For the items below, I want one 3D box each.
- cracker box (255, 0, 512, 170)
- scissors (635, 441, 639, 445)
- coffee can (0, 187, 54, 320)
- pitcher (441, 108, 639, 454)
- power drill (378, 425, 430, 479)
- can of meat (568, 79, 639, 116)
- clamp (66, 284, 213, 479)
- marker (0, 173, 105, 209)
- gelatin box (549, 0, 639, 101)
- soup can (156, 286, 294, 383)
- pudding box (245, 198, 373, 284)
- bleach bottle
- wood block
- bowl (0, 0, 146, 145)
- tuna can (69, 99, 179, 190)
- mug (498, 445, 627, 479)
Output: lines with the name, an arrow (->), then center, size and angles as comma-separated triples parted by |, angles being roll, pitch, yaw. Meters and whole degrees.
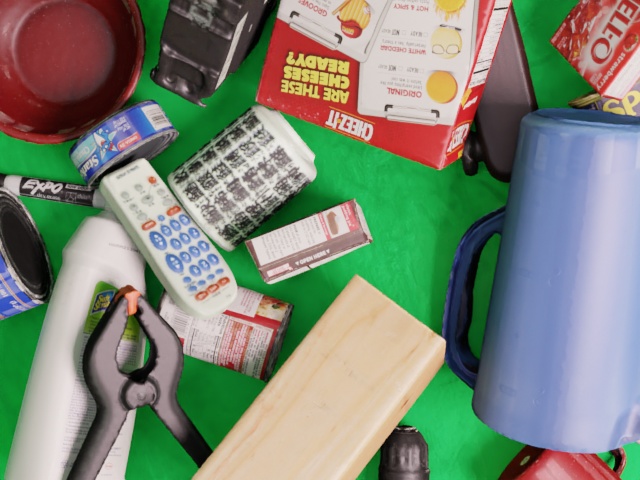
cracker box -> 0.058, -0.183, 0.809 | 0.164, 0.072, 0.214 | 23, 112, 19
scissors -> 0.334, 0.165, 0.882 | 0.202, 0.016, 0.096 | 39, 97, 1
coffee can -> -0.304, 0.029, 0.870 | 0.140, 0.103, 0.103 | -21, 92, 4
pitcher -> 0.184, 0.025, 0.811 | 0.149, 0.145, 0.243 | 3, 104, -6
power drill -> 0.002, 0.245, 0.886 | 0.187, 0.057, 0.184 | 1, 88, 5
can of meat -> 0.263, -0.093, 0.852 | 0.102, 0.057, 0.084 | -24, 94, 5
clamp -> -0.151, 0.124, 0.827 | 0.120, 0.039, 0.171 | -17, 101, -27
marker -> -0.234, -0.043, 0.903 | 0.121, 0.020, 0.020 | 8, 94, 3
gelatin box -> 0.224, -0.162, 0.802 | 0.089, 0.030, 0.073 | -57, 46, 30
soup can -> -0.080, 0.069, 0.876 | 0.102, 0.068, 0.068 | 18, 94, 3
pudding box -> -0.006, 0.001, 0.845 | 0.090, 0.113, 0.039 | -22, 90, 3
bleach bottle -> -0.182, 0.083, 0.878 | 0.068, 0.102, 0.251 | 9, 84, 38
wood block -> 0.001, 0.142, 0.831 | 0.090, 0.091, 0.206 | 37, 79, 15
bowl -> -0.218, -0.159, 0.878 | 0.162, 0.055, 0.162 | 0, 93, 3
tuna can -> -0.159, -0.077, 0.864 | 0.086, 0.086, 0.034 | -33, 89, 4
mug -> 0.203, 0.196, 0.862 | 0.081, 0.093, 0.117 | 45, 64, 5
